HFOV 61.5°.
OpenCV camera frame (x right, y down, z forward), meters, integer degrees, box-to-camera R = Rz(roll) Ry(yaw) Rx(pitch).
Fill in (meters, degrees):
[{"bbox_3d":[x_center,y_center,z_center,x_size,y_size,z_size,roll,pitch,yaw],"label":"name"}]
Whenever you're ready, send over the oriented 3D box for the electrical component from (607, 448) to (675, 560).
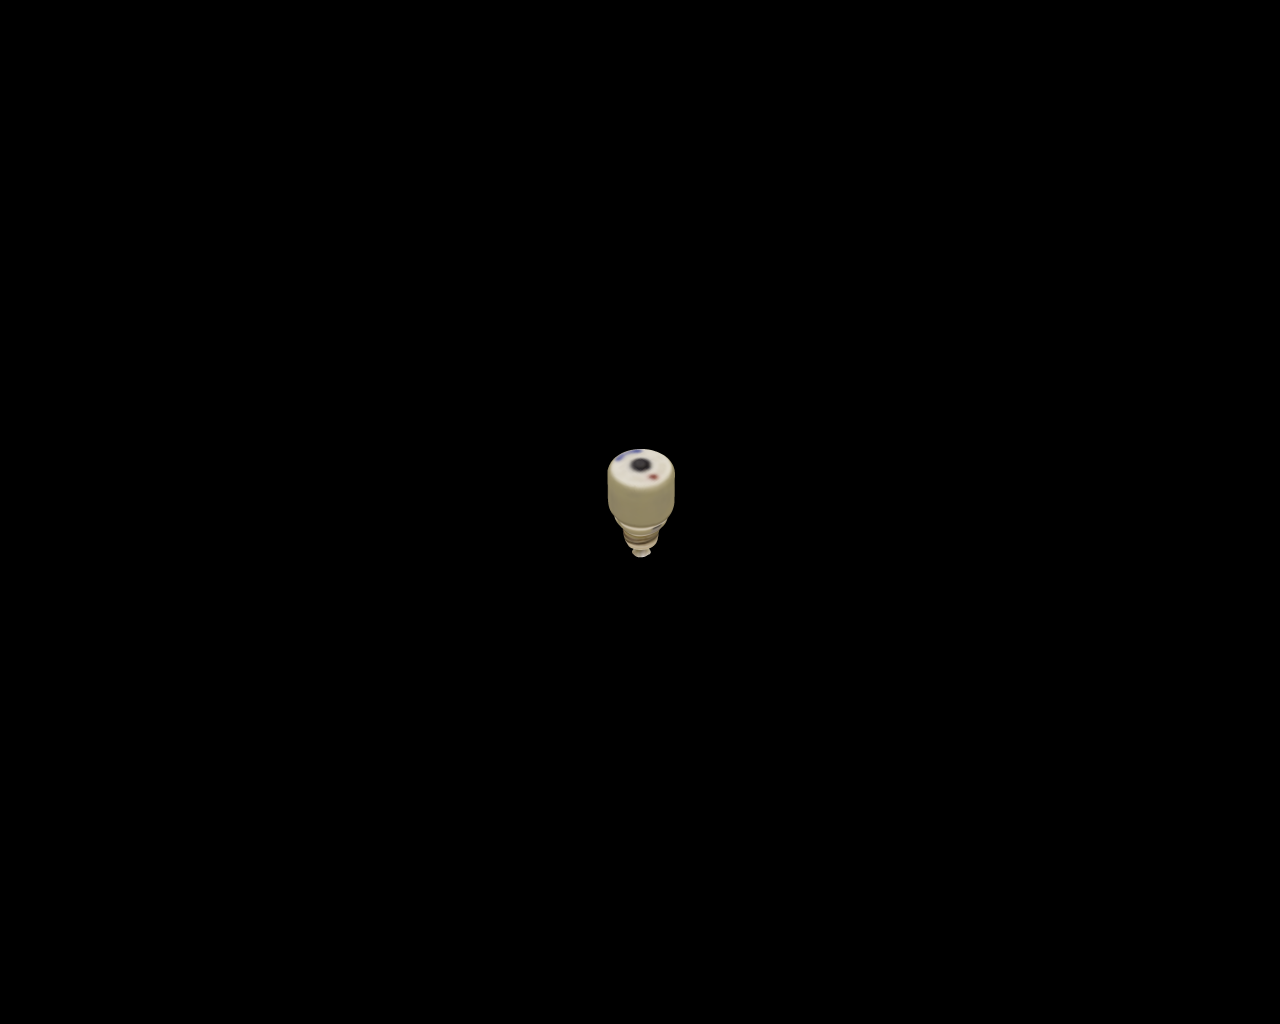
[{"bbox_3d":[0.001,-0.003,0.650,0.040,0.078,0.040,0,43,0],"label":"electrical component"}]
